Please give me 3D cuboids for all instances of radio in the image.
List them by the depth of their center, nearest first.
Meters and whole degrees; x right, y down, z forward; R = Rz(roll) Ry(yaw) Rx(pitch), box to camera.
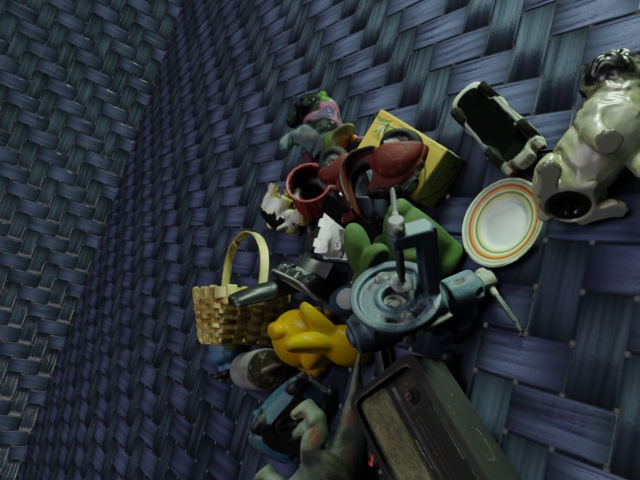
[{"bbox_3d":[0.145,0.265,0.678,0.131,0.073,0.230,-50,50,24],"label":"radio"}]

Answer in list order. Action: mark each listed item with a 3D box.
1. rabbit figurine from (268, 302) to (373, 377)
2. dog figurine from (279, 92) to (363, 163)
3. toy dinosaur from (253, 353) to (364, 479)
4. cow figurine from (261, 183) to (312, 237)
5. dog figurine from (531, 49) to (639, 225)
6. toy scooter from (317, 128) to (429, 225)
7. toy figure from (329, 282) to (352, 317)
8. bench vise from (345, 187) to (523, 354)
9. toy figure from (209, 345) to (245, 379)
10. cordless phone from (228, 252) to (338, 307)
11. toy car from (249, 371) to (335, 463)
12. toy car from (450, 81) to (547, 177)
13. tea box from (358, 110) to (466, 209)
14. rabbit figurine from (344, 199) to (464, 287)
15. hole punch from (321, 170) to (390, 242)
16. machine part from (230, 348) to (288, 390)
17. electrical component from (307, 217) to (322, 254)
[{"bbox_3d":[0.007,0.164,0.913,0.173,0.162,0.122,7,64,37],"label":"rabbit figurine"},{"bbox_3d":[0.028,-0.230,1.123,0.219,0.108,0.191,5,74,51],"label":"dog figurine"},{"bbox_3d":[-0.010,0.380,0.811,0.192,0.131,0.404,41,103,23],"label":"toy dinosaur"},{"bbox_3d":[-0.082,-0.053,1.201,0.098,0.068,0.168,-59,35,12],"label":"cow figurine"},{"bbox_3d":[0.333,-0.128,0.669,0.172,0.121,0.190,-34,29,44],"label":"dog figurine"},{"bbox_3d":[0.081,-0.093,0.834,0.184,0.075,0.135,-9,66,24],"label":"toy scooter"},{"bbox_3d":[0.081,0.099,0.909,0.154,0.058,0.064,-18,96,47],"label":"toy figure"},{"bbox_3d":[0.132,0.055,0.692,0.224,0.240,0.129,-14,42,2],"label":"bench vise"},{"bbox_3d":[-0.206,0.220,1.214,0.082,0.089,0.180,-11,69,17],"label":"toy figure"},{"bbox_3d":[-0.068,0.094,0.997,0.147,0.184,0.088,20,120,56],"label":"cordless phone"},{"bbox_3d":[-0.052,0.296,0.944,0.161,0.109,0.103,-56,15,3],"label":"toy car"},{"bbox_3d":[0.263,-0.170,0.807,0.073,0.056,0.202,-44,42,22],"label":"toy car"},{"bbox_3d":[0.147,-0.138,0.907,0.170,0.068,0.098,42,107,41],"label":"tea box"},{"bbox_3d":[0.108,0.035,0.802,0.170,0.159,0.121,-54,44,-1],"label":"rabbit figurine"},{"bbox_3d":[0.076,-0.060,0.940,0.092,0.116,0.142,-46,-2,-18],"label":"hole punch"},{"bbox_3d":[-0.123,0.252,1.041,0.243,0.079,0.079,148,135,-66],"label":"machine part"},{"bbox_3d":[-0.002,-0.003,1.107,0.063,0.021,0.094,-45,41,31],"label":"electrical component"}]
